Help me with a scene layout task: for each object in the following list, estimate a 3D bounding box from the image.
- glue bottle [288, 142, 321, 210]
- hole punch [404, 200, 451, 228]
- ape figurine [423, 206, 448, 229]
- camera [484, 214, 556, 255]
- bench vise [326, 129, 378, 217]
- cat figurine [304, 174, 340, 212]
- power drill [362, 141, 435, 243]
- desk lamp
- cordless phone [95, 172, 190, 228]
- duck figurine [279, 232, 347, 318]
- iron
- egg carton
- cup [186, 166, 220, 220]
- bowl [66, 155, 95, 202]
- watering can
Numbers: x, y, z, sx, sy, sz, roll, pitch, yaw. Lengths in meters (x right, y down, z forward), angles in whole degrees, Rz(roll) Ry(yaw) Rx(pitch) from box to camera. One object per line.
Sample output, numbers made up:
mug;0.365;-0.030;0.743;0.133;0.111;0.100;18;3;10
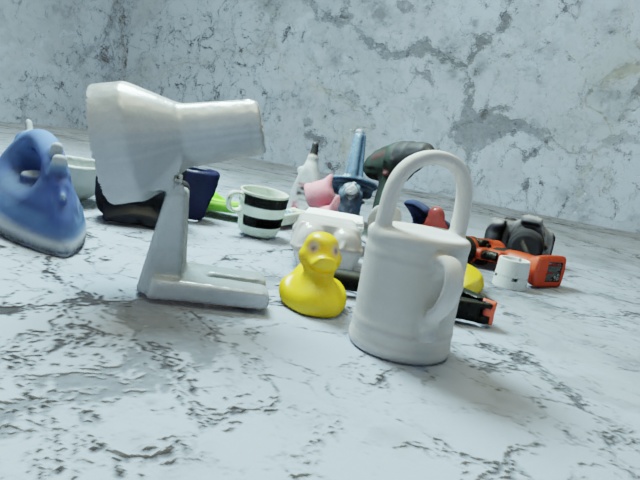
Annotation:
glue bottle;-0.025;-0.135;1.295;0.078;0.173;0.037;14;11;23
hole punch;0.231;-0.036;1.225;0.101;0.091;0.108;6;11;-21
ape figurine;0.228;-0.021;1.138;0.077;0.092;0.076;13;11;15
camera;0.413;-0.003;1.190;0.142;0.101;0.137;13;11;19
bench vise;0.086;-0.139;1.291;0.122;0.220;0.207;7;11;-17
cat figurine;0.008;-0.074;1.146;0.067;0.118;0.127;5;11;-24
power drill;0.140;-0.089;1.096;0.076;0.208;0.229;6;11;-21
desk lamp;-0.142;-0.050;0.600;0.203;0.213;0.117;8;10;-12
cordless phone;-0.279;-0.117;0.921;0.148;0.185;0.094;6;11;-20
duck figurine;-0.004;0.032;0.646;0.077;0.086;0.104;7;10;-13
iron;-0.362;-0.078;0.752;0.119;0.141;0.257;1;13;-40
egg carton;0.008;0.003;0.861;0.107;0.069;0.150;9;10;-4
cup;-0.236;-0.088;1.054;0.092;0.095;0.117;7;11;-15
bowl;-0.454;-0.107;1.009;0.167;0.075;0.167;10;10;-1
watering can;0.088;0.009;0.554;0.101;0.194;0.172;1;13;-39
